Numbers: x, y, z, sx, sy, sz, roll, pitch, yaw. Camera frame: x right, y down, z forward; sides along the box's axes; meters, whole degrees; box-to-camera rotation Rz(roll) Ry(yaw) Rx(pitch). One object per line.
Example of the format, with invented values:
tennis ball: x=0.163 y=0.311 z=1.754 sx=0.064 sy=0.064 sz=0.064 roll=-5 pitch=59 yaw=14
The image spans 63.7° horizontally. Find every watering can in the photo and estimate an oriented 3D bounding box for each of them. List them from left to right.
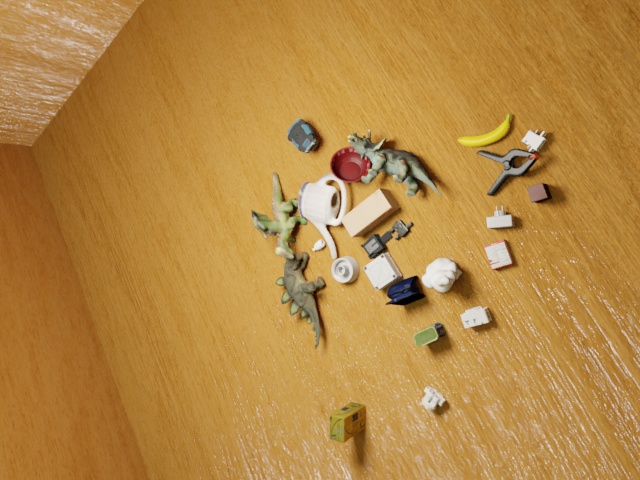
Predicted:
watering can: x=0.006 y=-0.107 z=2.123 sx=0.225 sy=0.104 sz=0.345 roll=14 pitch=102 yaw=33

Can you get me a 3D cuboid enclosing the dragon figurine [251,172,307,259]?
dragon figurine: x=-0.191 y=-0.103 z=2.172 sx=0.120 sy=0.244 sz=0.414 roll=-35 pitch=74 yaw=34

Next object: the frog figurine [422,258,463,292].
frog figurine: x=0.422 y=0.126 z=1.821 sx=0.136 sy=0.159 sz=0.124 roll=-25 pitch=76 yaw=30
